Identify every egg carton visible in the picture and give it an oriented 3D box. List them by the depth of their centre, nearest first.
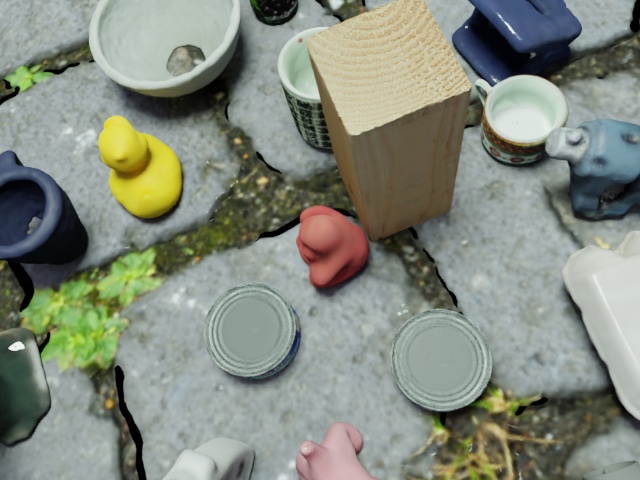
[{"bbox_3d":[0.272,0.067,0.470,0.107,0.150,0.069,-19,-21,1],"label":"egg carton"}]

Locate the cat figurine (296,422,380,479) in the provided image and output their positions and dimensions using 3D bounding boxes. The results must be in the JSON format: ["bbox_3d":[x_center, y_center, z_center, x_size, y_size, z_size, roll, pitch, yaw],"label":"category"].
[{"bbox_3d":[0.030,0.199,0.431,0.067,0.127,0.118,-42,-20,-7],"label":"cat figurine"}]

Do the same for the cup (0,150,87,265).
[{"bbox_3d":[-0.280,-0.023,0.567,0.091,0.117,0.095,-23,-21,0],"label":"cup"}]

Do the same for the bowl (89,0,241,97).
[{"bbox_3d":[-0.159,-0.220,0.631,0.167,0.167,0.075,0,-19,8],"label":"bowl"}]

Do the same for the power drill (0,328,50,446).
[{"bbox_3d":[-0.321,0.101,0.467,0.075,0.229,0.208,-26,-21,-1],"label":"power drill"}]

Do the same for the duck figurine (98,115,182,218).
[{"bbox_3d":[-0.189,-0.078,0.578,0.077,0.104,0.086,-25,-21,-1],"label":"duck figurine"}]

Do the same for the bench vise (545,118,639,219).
[{"bbox_3d":[0.295,-0.074,0.437,0.207,0.121,0.220,-15,-21,3],"label":"bench vise"}]

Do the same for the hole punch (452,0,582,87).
[{"bbox_3d":[0.197,-0.223,0.573,0.101,0.108,0.091,-33,-21,-4],"label":"hole punch"}]

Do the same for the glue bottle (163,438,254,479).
[{"bbox_3d":[-0.093,0.187,0.423,0.037,0.078,0.173,13,-17,13],"label":"glue bottle"}]

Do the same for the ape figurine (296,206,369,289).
[{"bbox_3d":[0.005,0.002,0.519,0.076,0.078,0.092,8,-18,11],"label":"ape figurine"}]
